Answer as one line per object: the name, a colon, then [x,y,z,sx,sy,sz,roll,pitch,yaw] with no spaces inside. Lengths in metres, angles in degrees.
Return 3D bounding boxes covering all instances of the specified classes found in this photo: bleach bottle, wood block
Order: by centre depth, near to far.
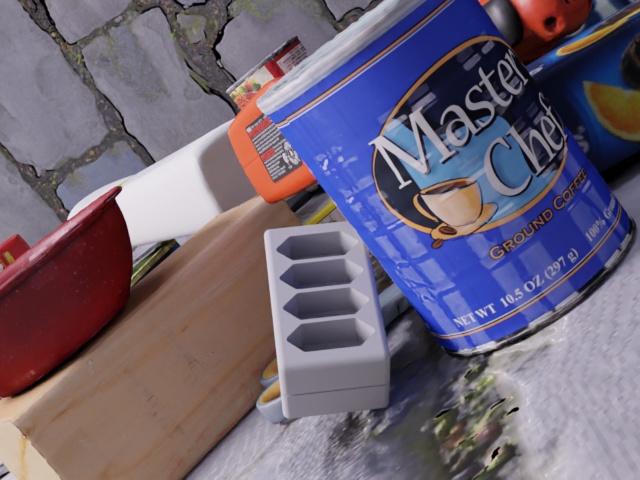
wood block: [-0.088,0.072,0.631,0.205,0.090,0.091,-43,12,-30]
bleach bottle: [-0.121,-0.032,0.828,0.102,0.068,0.251,-33,12,-38]

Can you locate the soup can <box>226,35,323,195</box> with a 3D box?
soup can: [-0.013,-0.094,0.806,0.068,0.102,0.068,-38,7,6]

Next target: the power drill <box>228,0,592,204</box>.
power drill: [0.043,-0.088,0.614,0.187,0.057,0.185,-30,0,-20]

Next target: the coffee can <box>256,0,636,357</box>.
coffee can: [0.055,-0.035,0.465,0.103,0.140,0.103,-36,10,7]

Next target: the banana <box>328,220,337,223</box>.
banana: [0.093,-0.044,0.626,0.198,0.037,0.070,-29,35,3]

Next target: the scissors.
scissors: [0.039,0.030,0.591,0.201,0.016,0.096,-40,10,-19]

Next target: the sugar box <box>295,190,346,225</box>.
sugar box: [-0.005,0.001,0.791,0.176,0.048,0.093,-44,10,-19]

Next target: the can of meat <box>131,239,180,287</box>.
can of meat: [-0.121,0.058,0.827,0.058,0.084,0.102,-31,12,34]

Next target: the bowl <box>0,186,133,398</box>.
bowl: [-0.161,0.039,0.606,0.162,0.055,0.162,-36,11,8]

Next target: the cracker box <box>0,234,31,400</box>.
cracker box: [-0.247,0.097,0.861,0.072,0.164,0.214,-40,10,-32]
